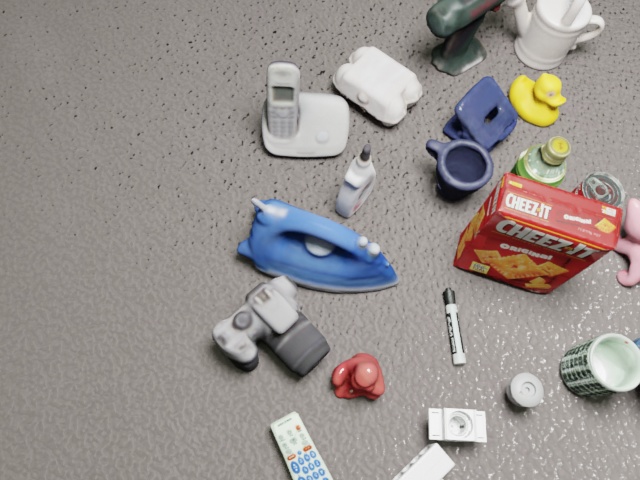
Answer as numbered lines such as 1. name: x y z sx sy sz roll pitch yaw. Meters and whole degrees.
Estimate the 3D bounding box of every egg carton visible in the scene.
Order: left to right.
1. egg carton: 0.101 -0.274 1.018 0.150 0.069 0.107 36 70 10

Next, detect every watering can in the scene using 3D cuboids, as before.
1. watering can: 0.424 -0.406 1.028 0.173 0.194 0.101 -7 69 -7

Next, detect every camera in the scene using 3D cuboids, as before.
1. camera: -0.062 0.139 0.827 0.143 0.101 0.136 -41 77 -18

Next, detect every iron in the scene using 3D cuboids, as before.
1. iron: 0.008 0.003 0.864 0.258 0.141 0.119 17 68 3

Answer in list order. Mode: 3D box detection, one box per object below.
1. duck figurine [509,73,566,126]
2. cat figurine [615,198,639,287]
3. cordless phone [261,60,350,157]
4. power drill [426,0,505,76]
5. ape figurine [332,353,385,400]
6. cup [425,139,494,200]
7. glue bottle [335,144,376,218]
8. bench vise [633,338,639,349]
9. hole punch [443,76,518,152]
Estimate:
1. duck figurine: 0.396 -0.265 1.028 0.077 0.086 0.104 -36 75 -16
2. cat figurine: 0.523 0.000 0.916 0.067 0.118 0.128 -6 69 -6
3. cordless phone: -0.022 -0.214 0.923 0.147 0.185 0.094 -2 68 -5
4. power drill: 0.276 -0.396 1.005 0.230 0.208 0.075 -33 74 -15
5. ape figurine: 0.060 0.195 0.818 0.077 0.092 0.076 35 70 10
6. cup: 0.218 -0.113 0.950 0.117 0.095 0.092 35 70 9
7. glue bottle: 0.061 -0.099 0.891 0.037 0.173 0.078 33 70 9
8. bench vise: 0.545 0.209 0.780 0.122 0.220 0.207 -40 76 -17
9. hole punch: 0.288 -0.214 0.997 0.101 0.091 0.109 41 71 12
